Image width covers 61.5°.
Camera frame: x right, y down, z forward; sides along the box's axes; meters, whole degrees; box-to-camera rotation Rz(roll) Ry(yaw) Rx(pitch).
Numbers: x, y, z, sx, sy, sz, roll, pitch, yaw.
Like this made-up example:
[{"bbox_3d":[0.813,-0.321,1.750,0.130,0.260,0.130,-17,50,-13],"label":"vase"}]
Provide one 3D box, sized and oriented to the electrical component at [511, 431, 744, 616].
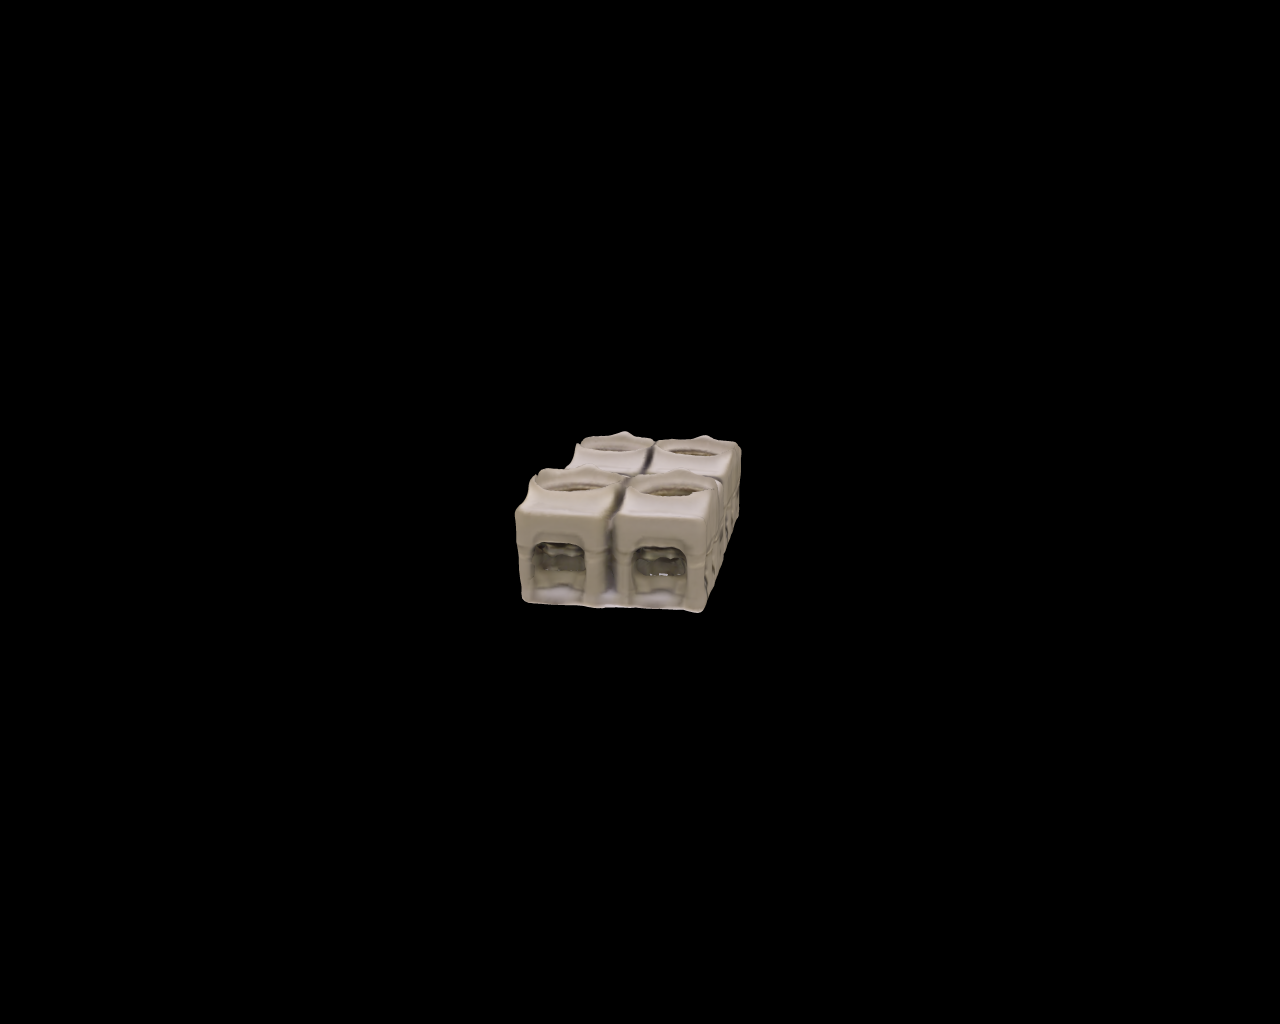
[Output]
[{"bbox_3d":[0.001,-0.003,0.650,0.105,0.060,0.186,3,16,11],"label":"electrical component"}]
